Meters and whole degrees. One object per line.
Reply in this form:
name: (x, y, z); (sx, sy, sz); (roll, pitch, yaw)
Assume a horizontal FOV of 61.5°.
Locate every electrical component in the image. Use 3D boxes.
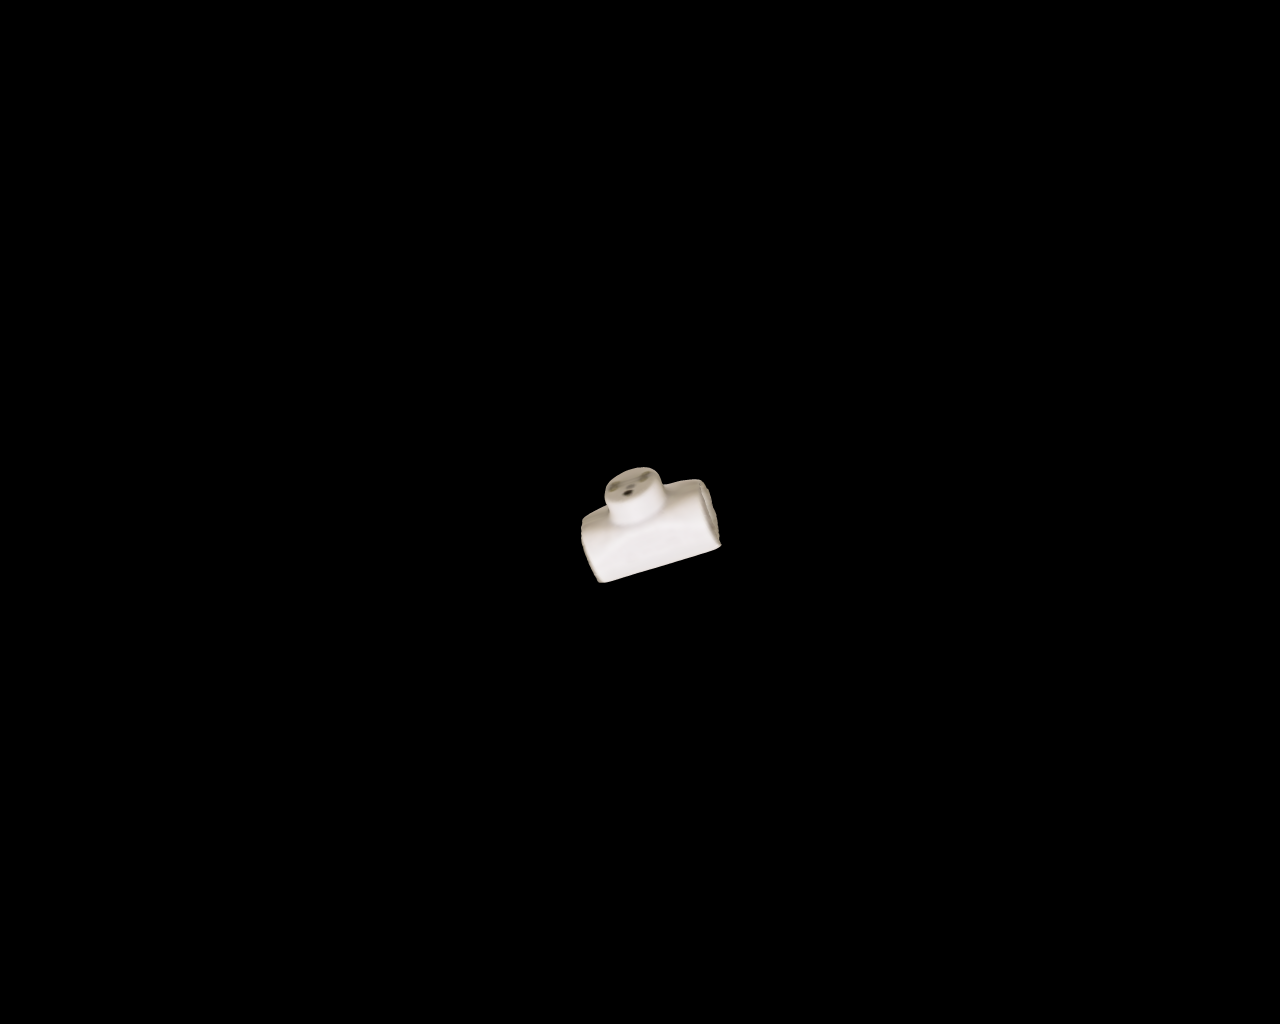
electrical component: (0.001, -0.003, 0.650); (0.077, 0.079, 0.044); (-18, 28, 10)
